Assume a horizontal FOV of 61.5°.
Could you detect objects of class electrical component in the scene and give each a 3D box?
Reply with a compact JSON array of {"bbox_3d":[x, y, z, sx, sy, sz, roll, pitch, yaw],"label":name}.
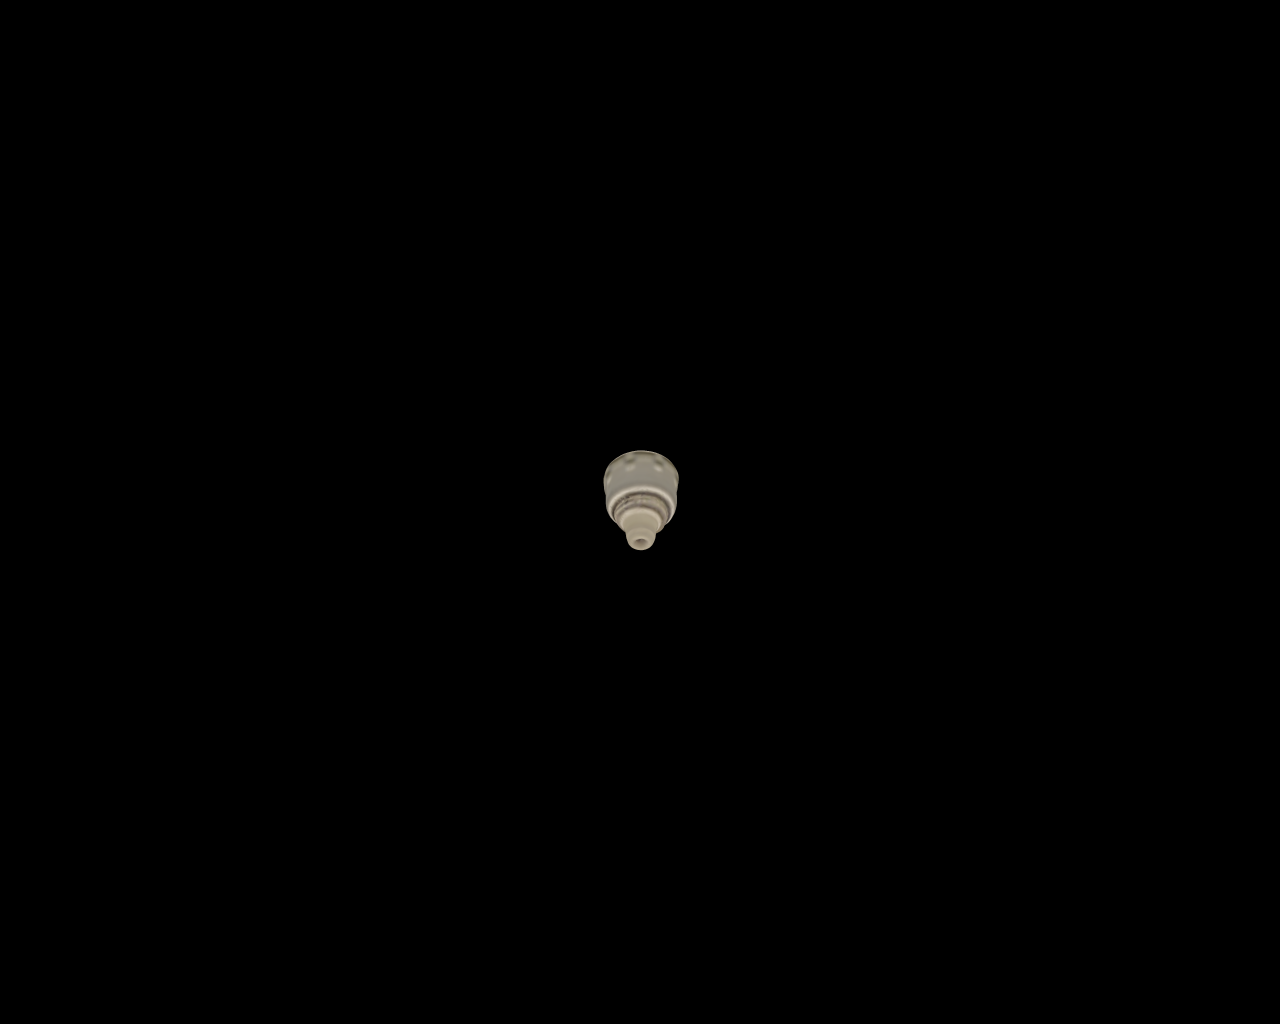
[{"bbox_3d":[0.001,-0.003,0.650,0.048,0.062,0.048,0,-44,0],"label":"electrical component"}]
